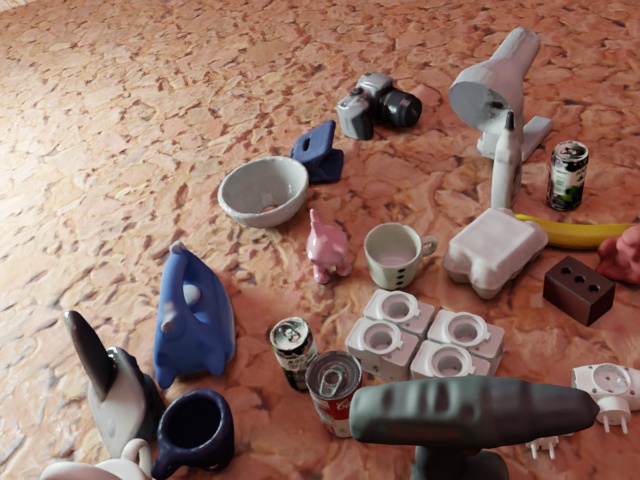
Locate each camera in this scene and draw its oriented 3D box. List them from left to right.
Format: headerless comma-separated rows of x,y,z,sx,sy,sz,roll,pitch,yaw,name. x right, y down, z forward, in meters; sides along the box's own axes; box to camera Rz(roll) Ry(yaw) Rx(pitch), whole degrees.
0.126,-0.275,1.164,0.136,0.101,0.143,28,58,35,camera

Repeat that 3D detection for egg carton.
0.260,0.016,0.857,0.150,0.069,0.107,-38,48,-22,egg carton

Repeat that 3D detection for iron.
-0.203,0.084,0.860,0.118,0.142,0.258,-14,44,1,iron

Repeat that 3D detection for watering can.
-0.227,0.297,0.613,0.101,0.194,0.172,-16,44,-1,watering can

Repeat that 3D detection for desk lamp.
0.321,-0.242,0.997,0.117,0.214,0.203,25,56,34,desk lamp

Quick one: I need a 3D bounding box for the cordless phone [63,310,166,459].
-0.280,0.186,0.746,0.094,0.185,0.147,-34,47,-19,cordless phone

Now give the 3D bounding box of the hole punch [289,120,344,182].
-0.012,-0.169,1.100,0.101,0.091,0.108,-3,45,12,hole punch

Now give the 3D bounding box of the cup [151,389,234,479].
-0.150,0.257,0.705,0.091,0.095,0.118,19,53,30,cup

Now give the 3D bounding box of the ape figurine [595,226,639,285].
0.432,0.016,0.795,0.076,0.092,0.077,-14,44,1,ape figurine

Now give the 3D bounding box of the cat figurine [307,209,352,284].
0.008,0.003,0.902,0.067,0.118,0.127,-18,44,-3,cat figurine

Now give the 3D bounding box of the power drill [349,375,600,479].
0.151,0.208,0.592,0.229,0.209,0.075,-1,46,14,power drill

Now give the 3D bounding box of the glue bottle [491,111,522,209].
0.301,-0.131,0.919,0.037,0.173,0.078,13,50,26,glue bottle

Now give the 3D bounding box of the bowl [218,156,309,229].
-0.095,-0.075,1.040,0.167,0.075,0.167,-7,44,8,bowl
